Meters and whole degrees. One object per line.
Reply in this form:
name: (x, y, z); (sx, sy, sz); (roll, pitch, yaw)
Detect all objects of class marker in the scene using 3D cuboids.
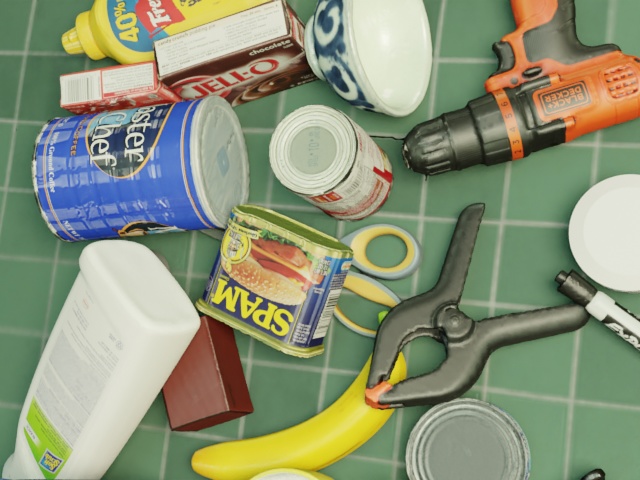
marker: (0.213, 0.060, 0.734); (0.121, 0.020, 0.020); (37, 93, 7)

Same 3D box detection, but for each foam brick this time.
foam brick: (-0.092, 0.103, 0.824); (0.051, 0.053, 0.078); (-19, 74, 14)

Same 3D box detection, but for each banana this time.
banana: (-0.005, 0.137, 0.799); (0.198, 0.037, 0.070); (-37, 66, 9)

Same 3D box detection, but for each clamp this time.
clamp: (0.106, 0.065, 0.758); (0.120, 0.039, 0.171); (36, 77, 23)

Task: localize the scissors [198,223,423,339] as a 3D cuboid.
scissors: (-0.005, 0.001, 0.832); (0.202, 0.016, 0.096); (35, 95, 20)

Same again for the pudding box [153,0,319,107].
pudding box: (-0.062, -0.142, 0.837); (0.114, 0.090, 0.039); (-18, 75, 14)

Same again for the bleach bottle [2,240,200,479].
bleach bottle: (-0.187, 0.126, 0.818); (0.103, 0.067, 0.251); (48, 119, 29)

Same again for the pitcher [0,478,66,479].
pitcher: (-0.171, 0.225, 0.727); (0.149, 0.242, 0.145); (39, 94, 20)

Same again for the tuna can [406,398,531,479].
tuna can: (0.106, 0.156, 0.759); (0.086, 0.033, 0.086); (-3, 80, 18)

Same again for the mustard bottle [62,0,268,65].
mustard bottle: (-0.127, -0.191, 0.884); (0.192, 0.058, 0.096); (-15, 77, 16)

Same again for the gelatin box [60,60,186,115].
gelatin box: (-0.156, -0.117, 0.873); (0.089, 0.073, 0.030); (-6, 79, 16)

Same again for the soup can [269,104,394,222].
soup can: (0.010, -0.055, 0.793); (0.069, 0.102, 0.068); (-3, 80, 18)

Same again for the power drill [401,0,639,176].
power drill: (0.130, -0.150, 0.782); (0.184, 0.057, 0.188); (-16, 80, 3)

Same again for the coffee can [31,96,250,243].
coffee can: (-0.139, -0.054, 0.840); (0.140, 0.102, 0.103); (-5, 79, 17)

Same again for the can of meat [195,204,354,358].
can of meat: (-0.032, 0.029, 0.800); (0.102, 0.057, 0.084); (24, 101, 23)
